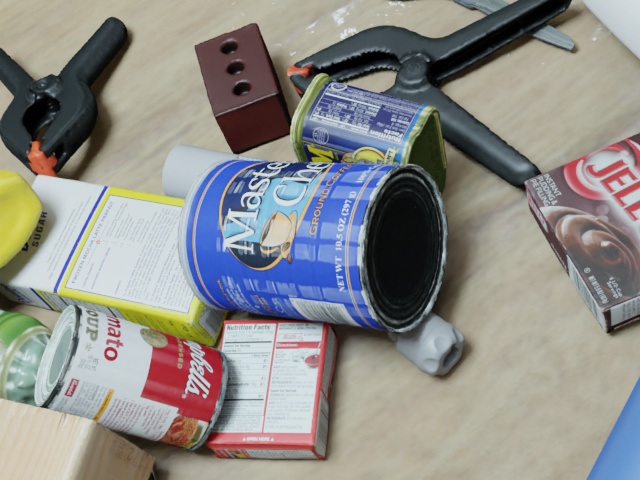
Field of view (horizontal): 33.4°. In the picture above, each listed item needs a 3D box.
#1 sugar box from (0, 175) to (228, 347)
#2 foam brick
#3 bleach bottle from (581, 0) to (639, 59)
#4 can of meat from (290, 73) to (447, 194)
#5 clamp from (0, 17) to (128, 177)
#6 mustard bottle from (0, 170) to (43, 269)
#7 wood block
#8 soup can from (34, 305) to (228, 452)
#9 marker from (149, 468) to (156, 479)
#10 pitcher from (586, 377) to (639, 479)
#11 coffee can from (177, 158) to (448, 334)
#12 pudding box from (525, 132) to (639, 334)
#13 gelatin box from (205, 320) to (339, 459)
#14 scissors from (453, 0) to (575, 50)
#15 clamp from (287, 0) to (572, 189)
[{"bbox_3d":[-0.142,0.012,0.763,0.176,0.048,0.093,10,63,25],"label":"sugar box"},{"bbox_3d":[-0.057,-0.115,0.810,0.053,0.051,0.078,-21,56,3],"label":"foam brick"},{"bbox_3d":[0.230,-0.171,0.743,0.102,0.068,0.251,-15,49,-31],"label":"bleach bottle"},{"bbox_3d":[0.036,-0.057,0.720,0.084,0.102,0.057,18,65,22],"label":"can of meat"},{"bbox_3d":[-0.224,-0.114,0.858,0.120,0.039,0.171,-12,44,18],"label":"clamp"},{"bbox_3d":[-0.287,-0.019,0.792,0.192,0.058,0.096,13,54,49],"label":"mustard bottle"},{"bbox_3d":[-0.184,0.205,0.619,0.091,0.090,0.206,8,67,23],"label":"wood block"},{"bbox_3d":[-0.118,0.087,0.666,0.069,0.102,0.068,-47,32,41],"label":"soup can"},{"bbox_3d":[-0.099,0.188,0.660,0.020,0.020,0.121,-26,56,0],"label":"marker"},{"bbox_3d":[0.222,0.122,0.552,0.149,0.145,0.242,23,72,40],"label":"pitcher"},{"bbox_3d":[-0.004,0.001,0.676,0.141,0.102,0.102,5,60,35],"label":"coffee can"},{"bbox_3d":[0.195,-0.007,0.680,0.090,0.039,0.113,-24,56,1],"label":"pudding box"},{"bbox_3d":[-0.030,0.096,0.689,0.073,0.030,0.089,-3,59,16],"label":"gelatin box"},{"bbox_3d":[0.120,-0.208,0.836,0.202,0.016,0.096,20,67,25],"label":"scissors"},{"bbox_3d":[0.080,-0.124,0.783,0.210,0.036,0.164,11,66,24],"label":"clamp"}]
